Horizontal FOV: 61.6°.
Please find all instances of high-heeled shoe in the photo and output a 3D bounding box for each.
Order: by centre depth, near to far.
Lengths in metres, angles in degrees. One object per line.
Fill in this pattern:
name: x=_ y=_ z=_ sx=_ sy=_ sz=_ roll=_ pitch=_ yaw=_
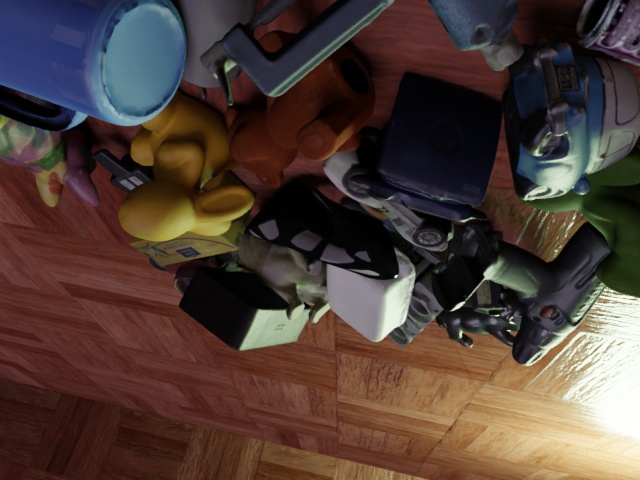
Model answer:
high-heeled shoe: x=-0.001 y=-0.002 z=0.694 sx=0.145 sy=0.086 sz=0.249 roll=46 pitch=159 yaw=-15

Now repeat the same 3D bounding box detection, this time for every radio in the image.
radio: x=-0.113 y=0.108 z=0.868 sx=0.131 sy=0.073 sz=0.229 roll=30 pitch=-177 yaw=21

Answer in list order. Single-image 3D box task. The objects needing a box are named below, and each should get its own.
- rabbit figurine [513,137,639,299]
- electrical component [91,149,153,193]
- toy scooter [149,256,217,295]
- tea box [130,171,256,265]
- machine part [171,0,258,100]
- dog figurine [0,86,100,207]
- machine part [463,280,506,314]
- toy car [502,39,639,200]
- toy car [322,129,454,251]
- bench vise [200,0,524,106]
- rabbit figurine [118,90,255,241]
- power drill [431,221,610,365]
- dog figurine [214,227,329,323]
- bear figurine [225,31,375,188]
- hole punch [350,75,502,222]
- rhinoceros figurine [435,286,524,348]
rabbit figurine: x=0.283 y=-0.041 z=0.533 sx=0.170 sy=0.121 sz=0.159 roll=25 pitch=147 yaw=12
electrical component: x=-0.251 y=-0.095 z=0.738 sx=0.075 sy=0.048 sz=0.119 roll=-14 pitch=138 yaw=39
toy scooter: x=-0.204 y=0.064 z=0.955 sx=0.135 sy=0.075 sz=0.183 roll=-10 pitch=137 yaw=36
tea box: x=-0.183 y=-0.029 z=0.769 sx=0.170 sy=0.098 sz=0.068 roll=-12 pitch=140 yaw=35
machine part: x=-0.089 y=-0.212 z=0.448 sx=0.079 sy=0.079 sz=0.243 roll=19 pitch=150 yaw=-7
dog figurine: x=-0.358 y=-0.113 z=0.641 sx=0.109 sy=0.191 sz=0.218 roll=-3 pitch=130 yaw=17
machine part: x=0.211 y=0.070 z=0.791 sx=0.039 sy=0.084 sz=0.139 roll=-7 pitch=173 yaw=-33
toy car: x=0.211 y=-0.102 z=0.449 sx=0.103 sy=0.109 sz=0.161 roll=-8 pitch=163 yaw=13
toy car: x=0.087 y=-0.057 z=0.627 sx=0.201 sy=0.073 sz=0.056 roll=34 pitch=141 yaw=-29
bench vise: x=0.028 y=-0.176 z=0.371 sx=0.240 sy=0.129 sz=0.223 roll=-36 pitch=121 yaw=12
rabbit figurine: x=-0.165 y=-0.065 z=0.630 sx=0.162 sy=0.173 sz=0.122 roll=33 pitch=141 yaw=-21
power drill: x=0.246 y=0.067 z=0.666 sx=0.207 sy=0.086 sz=0.232 roll=18 pitch=124 yaw=-15
dog figurine: x=-0.059 y=0.029 z=0.840 sx=0.191 sy=0.121 sz=0.172 roll=31 pitch=-176 yaw=30
bear figurine: x=-0.044 y=-0.118 z=0.542 sx=0.196 sy=0.132 sz=0.120 roll=-22 pitch=98 yaw=40
hole punch: x=0.114 y=-0.090 z=0.530 sx=0.142 sy=0.116 sz=0.092 roll=18 pitch=141 yaw=-5
rhinoceros figurine: x=0.272 y=0.107 z=0.826 sx=0.190 sy=0.073 sz=0.112 roll=-14 pitch=128 yaw=42
